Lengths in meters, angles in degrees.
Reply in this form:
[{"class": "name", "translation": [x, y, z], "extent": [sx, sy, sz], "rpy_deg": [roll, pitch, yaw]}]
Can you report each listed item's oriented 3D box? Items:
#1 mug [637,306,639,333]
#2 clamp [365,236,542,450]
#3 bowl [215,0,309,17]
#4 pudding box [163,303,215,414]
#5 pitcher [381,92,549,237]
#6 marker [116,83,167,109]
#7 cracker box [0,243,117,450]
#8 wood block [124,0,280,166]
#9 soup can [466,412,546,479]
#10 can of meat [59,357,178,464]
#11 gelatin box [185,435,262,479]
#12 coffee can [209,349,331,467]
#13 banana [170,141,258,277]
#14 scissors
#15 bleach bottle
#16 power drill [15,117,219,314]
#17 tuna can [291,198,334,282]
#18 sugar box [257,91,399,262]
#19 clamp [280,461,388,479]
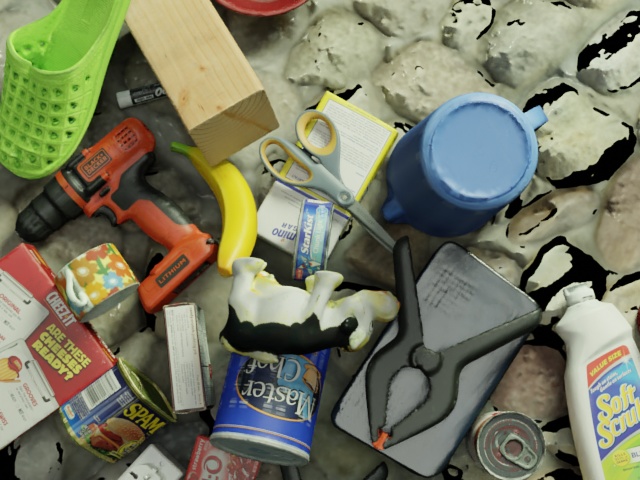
[{"class": "mug", "translation": [0.394, 0.083, 1.119], "extent": [0.117, 0.081, 0.093], "rpy_deg": [2, 82, 2]}, {"class": "clamp", "translation": [0.099, 0.110, 1.069], "extent": [0.164, 0.036, 0.210], "rpy_deg": [36, 85, 9]}, {"class": "bowl", "translation": [-0.063, -0.320, 1.202], "extent": [0.162, 0.055, 0.162], "rpy_deg": [0, 81, 1]}, {"class": "pudding box", "translation": [-0.138, 0.125, 1.120], "extent": [0.039, 0.090, 0.113], "rpy_deg": [-9, 82, -1]}, {"class": "pitcher", "translation": [0.150, -0.080, 1.067], "extent": [0.145, 0.243, 0.149], "rpy_deg": [14, 87, 0]}, {"class": "marker", "translation": [-0.168, -0.171, 1.201], "extent": [0.121, 0.020, 0.020], "rpy_deg": [-14, 81, -1]}, {"class": "cracker box", "translation": [-0.347, 0.130, 1.125], "extent": [0.213, 0.072, 0.164], "rpy_deg": [-36, 93, -5]}, {"class": "wood block", "translation": [-0.136, -0.197, 1.144], "extent": [0.090, 0.091, 0.206], "rpy_deg": [-30, 68, -2]}, {"class": "soup can", "translation": [0.188, 0.210, 1.094], "extent": [0.068, 0.102, 0.068], "rpy_deg": [0, 81, 1]}, {"class": "can of meat", "translation": [-0.210, 0.180, 1.108], "extent": [0.084, 0.102, 0.057], "rpy_deg": [-37, 56, -2]}, {"class": "gelatin box", "translation": [-0.106, 0.259, 1.129], "extent": [0.073, 0.030, 0.089], "rpy_deg": [16, 82, 3]}, {"class": "coffee can", "translation": [-0.048, 0.150, 1.094], "extent": [0.103, 0.103, 0.140], "rpy_deg": [11, 69, 3]}, {"class": "banana", "translation": [-0.102, -0.036, 1.138], "extent": [0.069, 0.037, 0.198], "rpy_deg": [-13, 49, -17]}, {"class": "scissors", "translation": [0.030, -0.065, 1.134], "extent": [0.202, 0.016, 0.096], "rpy_deg": [31, 86, 8]}, {"class": "bleach bottle", "translation": [0.299, 0.170, 1.119], "extent": [0.102, 0.068, 0.251], "rpy_deg": [-15, 79, -1]}, {"class": "power drill", "translation": [-0.215, -0.013, 1.158], "extent": [0.184, 0.057, 0.188], "rpy_deg": [-41, 84, 2]}, {"class": "tuna can", "translation": [-0.007, 0.001, 1.094], "extent": [0.034, 0.086, 0.086], "rpy_deg": [8, 82, 1]}, {"class": "sugar box", "translation": [0.004, -0.063, 1.168], "extent": [0.093, 0.048, 0.176], "rpy_deg": [30, 87, 5]}, {"class": "clamp", "translation": [0.005, 0.296, 1.117], "extent": [0.120, 0.039, 0.171], "rpy_deg": [6, 83, 10]}]
